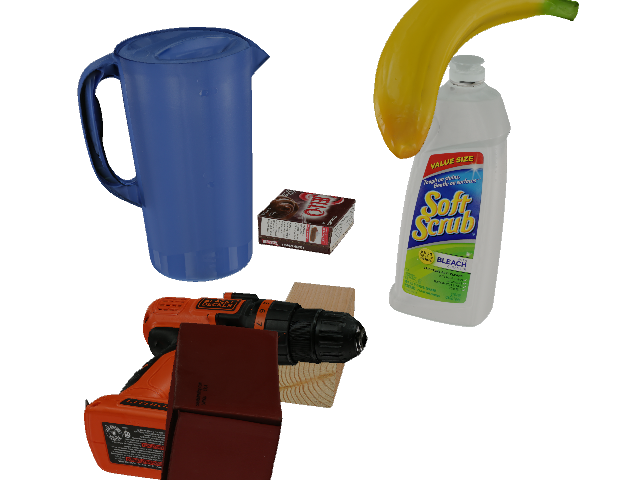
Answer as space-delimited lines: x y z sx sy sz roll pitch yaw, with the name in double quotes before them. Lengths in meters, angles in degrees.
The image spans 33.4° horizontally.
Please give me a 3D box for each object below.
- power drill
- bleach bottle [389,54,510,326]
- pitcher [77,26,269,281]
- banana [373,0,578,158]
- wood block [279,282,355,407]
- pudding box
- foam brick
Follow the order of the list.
"power drill" -0.073 0.102 0.790 0.185 0.057 0.187 1 24 19
"bleach bottle" 0.119 -0.047 0.983 0.103 0.251 0.068 13 30 23
"pitcher" -0.139 -0.084 1.072 0.149 0.243 0.144 12 28 26
"banana" 0.078 -0.116 0.614 0.070 0.037 0.197 31 51 23
"wood block" -0.011 0.135 1.427 0.091 0.090 0.206 6 18 6
"pudding box" -0.015 -0.023 1.244 0.090 0.039 0.113 8 23 13
"foam brick" -0.049 0.083 0.525 0.053 0.051 0.078 8 26 -7
